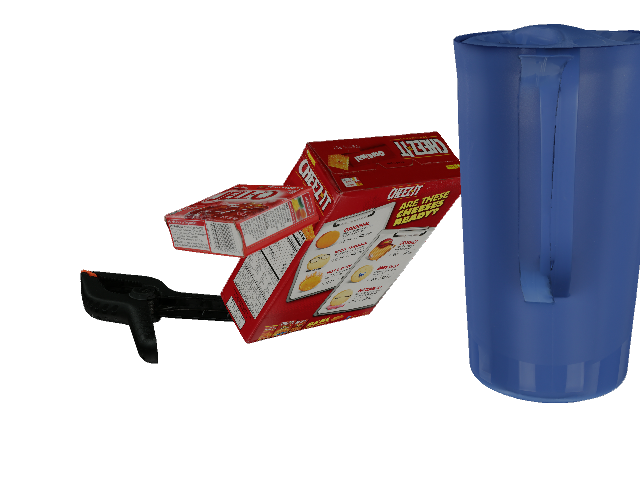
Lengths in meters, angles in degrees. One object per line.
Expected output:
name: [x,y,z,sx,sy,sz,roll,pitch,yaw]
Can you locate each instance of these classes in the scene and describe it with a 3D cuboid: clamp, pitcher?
clamp: [-0.184,0.071,1.104,0.210,0.036,0.164,14,20,30]
pitcher: [0.151,-0.018,0.703,0.149,0.243,0.145,-10,17,-27]

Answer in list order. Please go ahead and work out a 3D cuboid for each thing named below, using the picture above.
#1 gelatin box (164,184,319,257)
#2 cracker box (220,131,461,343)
gelatin box: [-0.057,-0.017,0.767,0.073,0.030,0.089,-26,20,-37]
cracker box: [0.019,-0.004,1.008,0.163,0.072,0.214,-10,-35,-39]
